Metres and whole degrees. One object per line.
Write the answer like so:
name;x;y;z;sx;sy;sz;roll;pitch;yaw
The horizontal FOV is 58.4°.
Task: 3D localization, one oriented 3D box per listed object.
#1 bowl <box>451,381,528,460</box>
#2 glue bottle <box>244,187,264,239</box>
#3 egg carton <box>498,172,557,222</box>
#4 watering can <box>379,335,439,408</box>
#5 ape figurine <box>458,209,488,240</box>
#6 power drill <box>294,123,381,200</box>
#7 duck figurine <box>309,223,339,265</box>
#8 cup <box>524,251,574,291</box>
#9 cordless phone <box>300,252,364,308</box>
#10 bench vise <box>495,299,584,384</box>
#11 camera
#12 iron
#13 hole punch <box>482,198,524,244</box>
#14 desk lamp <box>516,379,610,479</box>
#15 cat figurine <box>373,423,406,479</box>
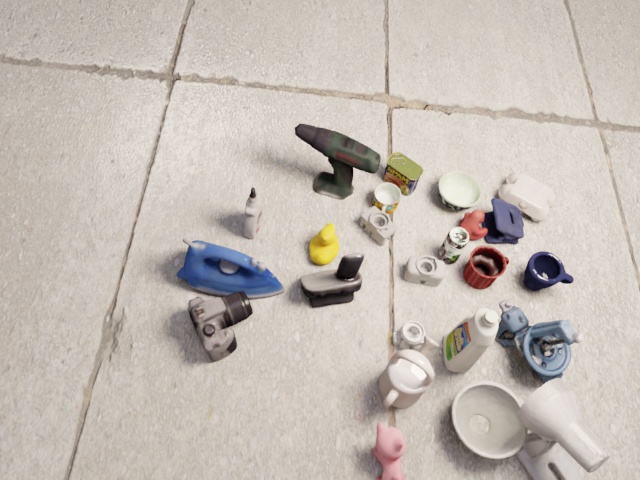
bowl;0.362;0.400;1.256;0.167;0.075;0.167;3;60;-4
glue bottle;-0.165;-0.076;1.423;0.037;0.173;0.078;15;59;4
egg carton;0.572;-0.119;1.583;0.150;0.069;0.107;32;62;13
watering can;0.194;0.282;1.238;0.101;0.194;0.173;16;60;4
ape figurine;0.406;-0.046;1.510;0.076;0.092;0.077;-13;62;-12
power drill;0.038;-0.202;1.497;0.229;0.208;0.075;15;59;3
duck figurine;0.013;0.005;1.444;0.077;0.086;0.104;18;60;5
cup;0.567;0.093;1.444;0.117;0.095;0.092;24;60;8
cordless phone;0.031;0.078;1.346;0.148;0.185;0.094;-12;61;-12
bench vise;0.486;0.218;1.290;0.207;0.220;0.122;34;62;14
camera;-0.219;0.180;1.310;0.137;0.101;0.143;-23;65;-18
iron;-0.207;0.060;1.358;0.258;0.141;0.118;13;59;2
hole punch;0.494;-0.053;1.524;0.101;0.091;0.108;1;60;-5
desk lamp;0.490;0.411;1.181;0.118;0.213;0.203;-24;65;-18
cat figurine;0.149;0.446;1.182;0.067;0.118;0.127;-4;60;-8
